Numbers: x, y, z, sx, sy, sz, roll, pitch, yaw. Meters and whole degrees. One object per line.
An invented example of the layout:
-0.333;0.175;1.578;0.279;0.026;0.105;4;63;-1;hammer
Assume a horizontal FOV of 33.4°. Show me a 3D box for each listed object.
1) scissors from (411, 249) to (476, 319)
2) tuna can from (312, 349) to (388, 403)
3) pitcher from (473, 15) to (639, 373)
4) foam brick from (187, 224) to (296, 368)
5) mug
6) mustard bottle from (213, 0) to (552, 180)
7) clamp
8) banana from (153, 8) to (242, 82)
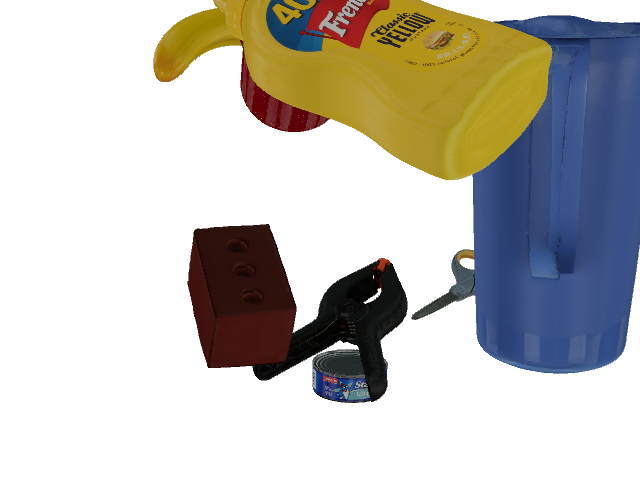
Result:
0.158;0.050;1.286;0.201;0.016;0.096;-9;39;-37;scissors
0.033;0.153;1.205;0.086;0.034;0.086;1;14;0;tuna can
0.165;-0.032;0.745;0.149;0.243;0.145;-9;18;-28;pitcher
-0.052;0.036;0.685;0.053;0.051;0.078;-4;46;-19;foam brick
-0.011;-0.144;0.818;0.093;0.117;0.081;39;-24;11;mug
0.018;-0.102;0.564;0.192;0.058;0.096;28;53;29;mustard bottle
0.034;0.077;0.924;0.120;0.039;0.171;18;45;29;clamp
-0.100;-0.194;1.033;0.070;0.037;0.197;44;38;20;banana
